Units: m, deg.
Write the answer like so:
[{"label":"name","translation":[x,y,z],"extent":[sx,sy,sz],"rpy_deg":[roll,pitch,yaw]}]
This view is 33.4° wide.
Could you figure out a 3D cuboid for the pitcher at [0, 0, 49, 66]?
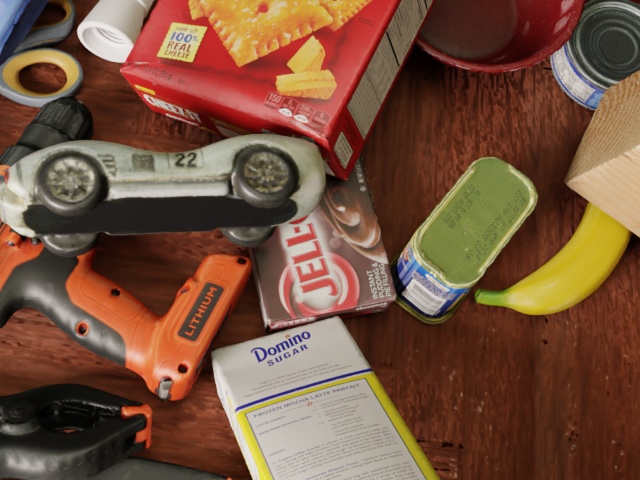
[{"label":"pitcher","translation":[-0.295,-0.208,0.680],"extent":[0.242,0.145,0.149],"rpy_deg":[33,93,-12]}]

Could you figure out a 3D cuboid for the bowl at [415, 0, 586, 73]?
[{"label":"bowl","translation":[0.116,-0.189,0.812],"extent":[0.162,0.055,0.162],"rpy_deg":[3,71,-8]}]

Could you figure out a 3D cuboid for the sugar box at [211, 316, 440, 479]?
[{"label":"sugar box","translation":[0.000,0.120,0.645],"extent":[0.093,0.048,0.176],"rpy_deg":[-14,31,-12]}]

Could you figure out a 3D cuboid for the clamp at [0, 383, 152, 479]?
[{"label":"clamp","translation":[-0.194,0.115,0.661],"extent":[0.171,0.039,0.120],"rpy_deg":[-4,37,-25]}]

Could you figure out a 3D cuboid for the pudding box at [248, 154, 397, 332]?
[{"label":"pudding box","translation":[-0.005,0.001,0.739],"extent":[0.090,0.039,0.113],"rpy_deg":[-10,73,-11]}]

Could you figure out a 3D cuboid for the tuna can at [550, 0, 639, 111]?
[{"label":"tuna can","translation":[0.224,-0.143,0.824],"extent":[0.086,0.034,0.086],"rpy_deg":[3,71,-8]}]

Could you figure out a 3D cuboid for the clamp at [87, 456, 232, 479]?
[{"label":"clamp","translation":[-0.148,0.199,0.648],"extent":[0.209,0.036,0.164],"rpy_deg":[-11,64,-14]}]

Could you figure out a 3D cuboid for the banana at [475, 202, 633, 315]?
[{"label":"banana","translation":[0.194,-0.013,0.773],"extent":[0.069,0.037,0.197],"rpy_deg":[39,70,0]}]

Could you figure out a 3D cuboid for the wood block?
[{"label":"wood block","translation":[0.287,-0.029,0.740],"extent":[0.206,0.091,0.090],"rpy_deg":[34,67,-11]}]

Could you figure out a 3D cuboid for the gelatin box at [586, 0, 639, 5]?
[{"label":"gelatin box","translation":[0.238,-0.231,0.858],"extent":[0.073,0.030,0.089],"rpy_deg":[3,71,-9]}]

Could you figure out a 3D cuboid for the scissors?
[{"label":"scissors","translation":[-0.256,-0.111,0.752],"extent":[0.201,0.016,0.096],"rpy_deg":[-30,79,-16]}]

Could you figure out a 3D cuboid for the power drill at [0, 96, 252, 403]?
[{"label":"power drill","translation":[-0.144,0.009,0.708],"extent":[0.187,0.057,0.184],"rpy_deg":[25,68,2]}]

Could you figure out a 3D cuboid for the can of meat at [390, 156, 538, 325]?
[{"label":"can of meat","translation":[0.096,0.000,0.730],"extent":[0.057,0.084,0.102],"rpy_deg":[38,71,5]}]

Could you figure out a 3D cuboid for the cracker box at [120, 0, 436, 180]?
[{"label":"cracker box","translation":[-0.015,-0.169,0.740],"extent":[0.164,0.072,0.213],"rpy_deg":[21,77,21]}]
